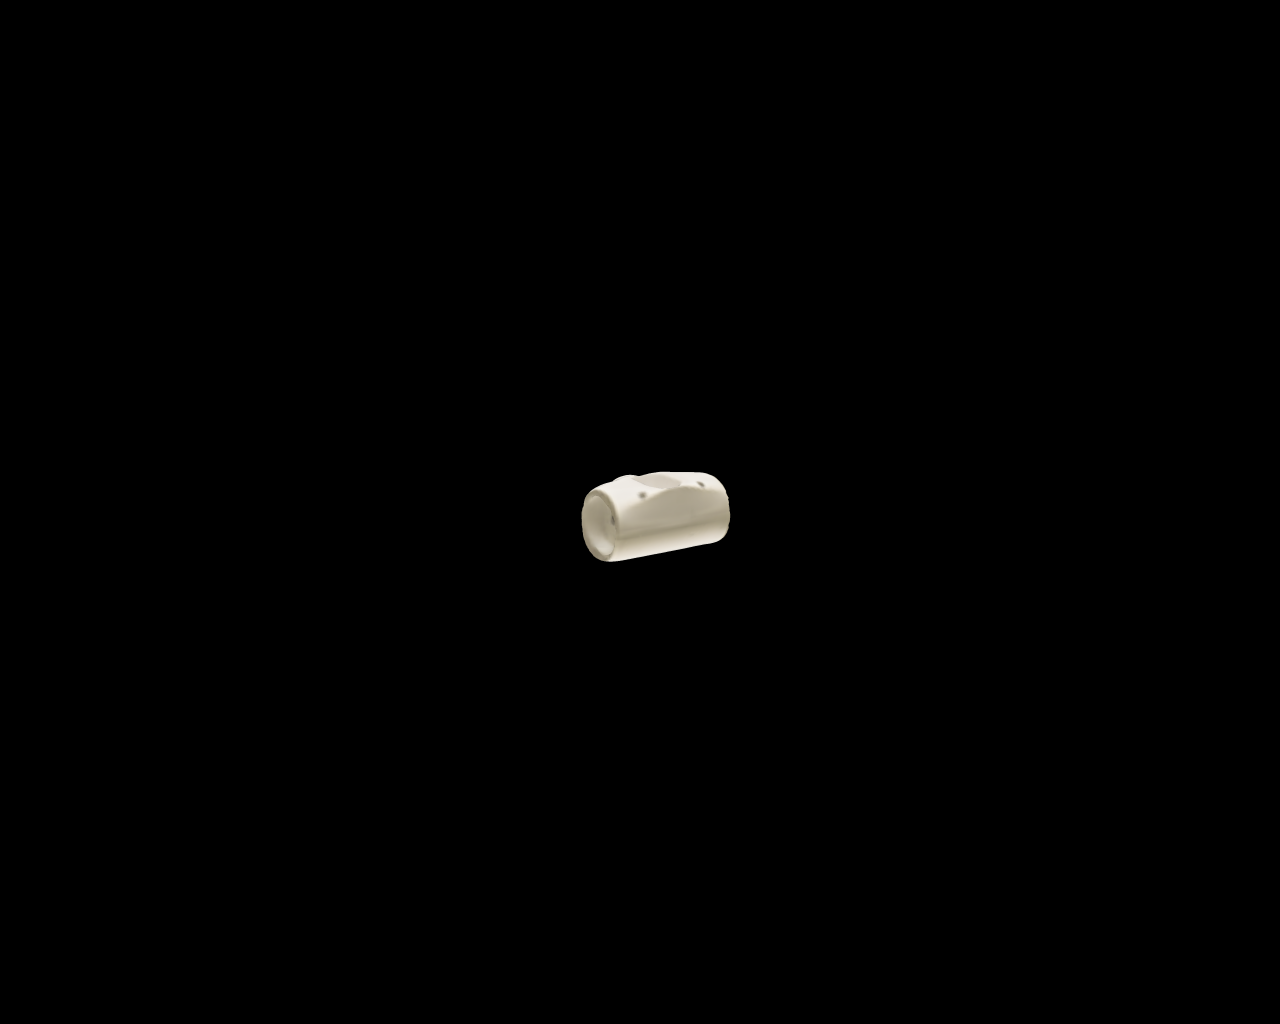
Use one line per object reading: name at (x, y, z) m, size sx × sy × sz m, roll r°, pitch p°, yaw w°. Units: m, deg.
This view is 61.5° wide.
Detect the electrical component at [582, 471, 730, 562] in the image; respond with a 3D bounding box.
electrical component at (0.001, -0.003, 0.650) m, size 0.077 × 0.043 × 0.079 m, roll -9°, pitch 19°, yaw -29°
